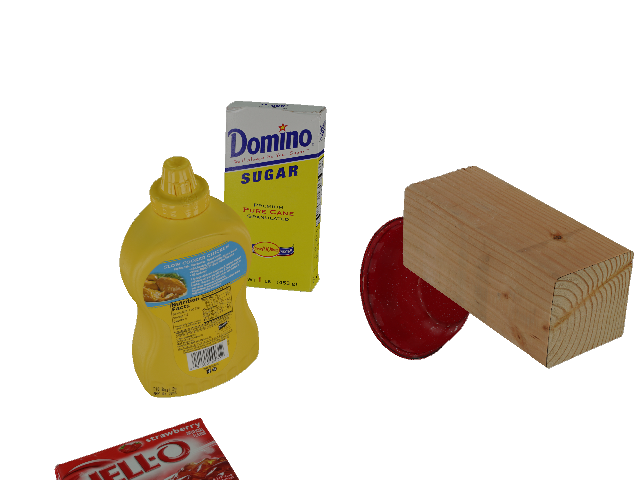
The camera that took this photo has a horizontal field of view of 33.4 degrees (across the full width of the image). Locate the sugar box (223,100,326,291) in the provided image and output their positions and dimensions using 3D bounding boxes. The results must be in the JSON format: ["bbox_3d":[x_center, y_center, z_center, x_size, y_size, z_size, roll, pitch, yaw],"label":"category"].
[{"bbox_3d":[-0.045,-0.043,1.028,0.093,0.176,0.048,4,16,8],"label":"sugar box"}]

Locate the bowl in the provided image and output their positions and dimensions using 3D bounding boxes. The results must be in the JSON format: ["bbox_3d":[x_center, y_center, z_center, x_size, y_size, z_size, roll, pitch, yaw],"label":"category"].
[{"bbox_3d":[0.120,0.051,1.176,0.161,0.162,0.055,0,-5,-41],"label":"bowl"}]

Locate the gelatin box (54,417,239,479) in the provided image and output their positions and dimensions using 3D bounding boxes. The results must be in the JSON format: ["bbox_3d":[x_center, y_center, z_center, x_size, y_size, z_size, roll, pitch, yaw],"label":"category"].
[{"bbox_3d":[-0.093,0.139,0.584,0.089,0.030,0.073,-15,28,-20],"label":"gelatin box"}]

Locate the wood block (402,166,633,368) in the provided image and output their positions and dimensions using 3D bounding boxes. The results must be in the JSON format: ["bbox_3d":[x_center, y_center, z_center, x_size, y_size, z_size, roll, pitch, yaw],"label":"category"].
[{"bbox_3d":[0.171,0.016,0.968,0.090,0.090,0.206,-17,33,-27],"label":"wood block"}]

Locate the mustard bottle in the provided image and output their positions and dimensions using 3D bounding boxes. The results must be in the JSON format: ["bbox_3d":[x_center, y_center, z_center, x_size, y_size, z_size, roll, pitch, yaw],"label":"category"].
[{"bbox_3d":[-0.096,0.024,0.774,0.096,0.192,0.058,-17,41,-21],"label":"mustard bottle"}]
